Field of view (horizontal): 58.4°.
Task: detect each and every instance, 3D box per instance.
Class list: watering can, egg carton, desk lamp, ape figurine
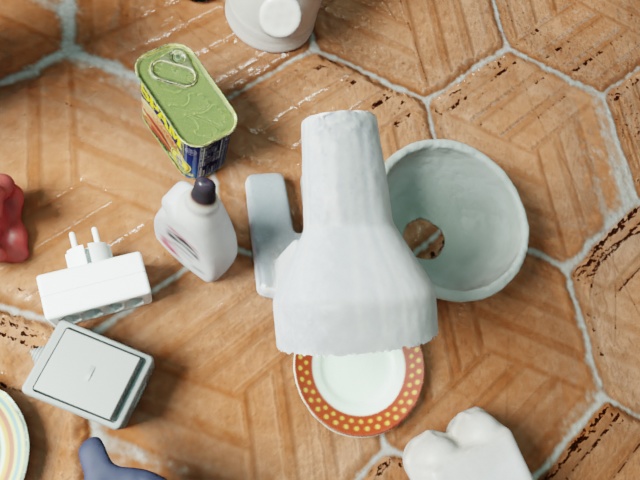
[{"bbox_3d":[-0.031,-0.274,0.557,0.101,0.194,0.173,-13,77,-18],"label":"watering can"},{"bbox_3d":[0.141,0.234,0.512,0.107,0.069,0.150,-20,79,-20],"label":"egg carton"},{"bbox_3d":[0.004,0.002,0.469,0.118,0.213,0.203,-5,74,-17],"label":"desk lamp"},{"bbox_3d":[-0.276,-0.024,0.466,0.076,0.092,0.078,26,68,-6],"label":"ape figurine"}]

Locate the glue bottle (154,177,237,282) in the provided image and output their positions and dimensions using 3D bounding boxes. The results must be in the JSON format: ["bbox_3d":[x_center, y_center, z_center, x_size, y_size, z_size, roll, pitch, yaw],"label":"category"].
[{"bbox_3d":[-0.100,-0.015,0.468,0.078,0.173,0.037,37,67,-1],"label":"glue bottle"}]

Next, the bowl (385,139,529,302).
[{"bbox_3d":[0.119,-0.013,0.580,0.168,0.074,0.167,5,72,-14],"label":"bowl"}]

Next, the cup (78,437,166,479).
[{"bbox_3d":[-0.150,0.204,0.427,0.092,0.095,0.118,-22,80,-20],"label":"cup"}]
